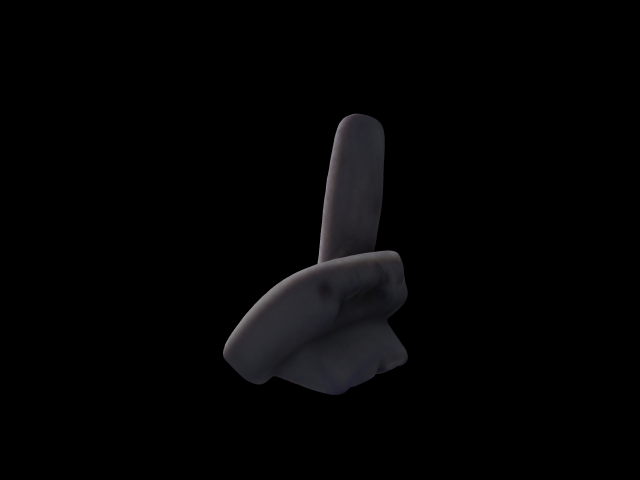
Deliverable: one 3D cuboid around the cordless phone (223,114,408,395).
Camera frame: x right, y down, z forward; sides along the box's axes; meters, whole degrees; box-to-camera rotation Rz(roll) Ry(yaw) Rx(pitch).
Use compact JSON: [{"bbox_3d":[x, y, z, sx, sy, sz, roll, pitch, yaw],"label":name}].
[{"bbox_3d":[0.004,0.001,0.400,0.093,0.185,0.148,2,4,27],"label":"cordless phone"}]
